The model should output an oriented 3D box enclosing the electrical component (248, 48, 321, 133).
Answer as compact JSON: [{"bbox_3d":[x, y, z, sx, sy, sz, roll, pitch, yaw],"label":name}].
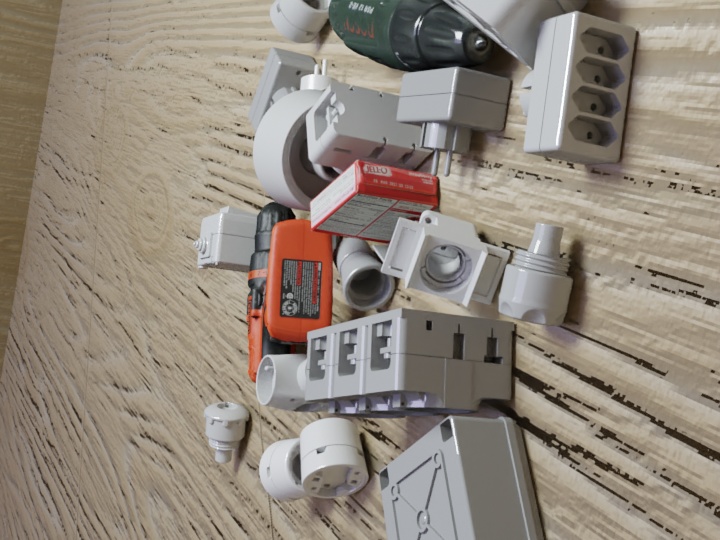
[{"bbox_3d":[-0.074,-0.171,1.103,0.083,0.047,0.075,-67,30,29],"label":"electrical component"}]

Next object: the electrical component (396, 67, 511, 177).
[{"bbox_3d":[0.065,-0.107,0.799,0.083,0.047,0.075,14,96,64],"label":"electrical component"}]

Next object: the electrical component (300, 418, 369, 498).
[{"bbox_3d":[-0.023,0.156,0.897,0.055,0.055,0.047,123,148,-41],"label":"electrical component"}]

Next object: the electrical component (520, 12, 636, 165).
[{"bbox_3d":[0.126,-0.110,0.674,0.076,0.047,0.083,6,88,64],"label":"electrical component"}]

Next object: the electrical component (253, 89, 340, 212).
[{"bbox_3d":[-0.031,-0.100,0.932,0.060,0.108,0.108,24,105,57],"label":"electrical component"}]

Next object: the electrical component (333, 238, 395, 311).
[{"bbox_3d":[0.000,0.000,0.910,0.065,0.044,0.044,-118,43,-58],"label":"electrical component"}]

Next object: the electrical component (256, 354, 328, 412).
[{"bbox_3d":[-0.039,0.093,0.920,0.079,0.077,0.043,-35,52,56],"label":"electrical component"}]

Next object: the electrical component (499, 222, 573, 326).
[{"bbox_3d":[0.113,0.002,0.674,0.043,0.043,0.062,20,100,64],"label":"electrical component"}]

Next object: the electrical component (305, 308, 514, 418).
[{"bbox_3d":[0.031,0.071,0.768,0.150,0.089,0.061,-19,66,62],"label":"electrical component"}]

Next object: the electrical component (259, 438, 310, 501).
[{"bbox_3d":[-0.055,0.176,0.956,0.047,0.055,0.055,-27,59,55],"label":"electrical component"}]

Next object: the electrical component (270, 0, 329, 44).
[{"bbox_3d":[-0.056,-0.265,1.088,0.047,0.055,0.055,-40,47,49],"label":"electrical component"}]

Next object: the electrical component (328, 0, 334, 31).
[{"bbox_3d":[-0.008,-0.249,0.994,0.043,0.043,0.081,-16,69,62],"label":"electrical component"}]

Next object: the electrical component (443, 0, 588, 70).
[{"bbox_3d":[0.085,-0.192,0.702,0.057,0.078,0.113,-49,60,10],"label":"electrical component"}]

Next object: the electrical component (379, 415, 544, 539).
[{"bbox_3d":[0.065,0.165,0.709,0.108,0.056,0.108,-49,41,49],"label":"electrical component"}]

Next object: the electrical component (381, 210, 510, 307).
[{"bbox_3d":[0.060,-0.011,0.759,0.063,0.081,0.042,-84,13,-67],"label":"electrical component"}]

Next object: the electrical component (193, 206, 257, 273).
[{"bbox_3d":[-0.125,-0.030,1.109,0.062,0.096,0.061,-8,76,63],"label":"electrical component"}]

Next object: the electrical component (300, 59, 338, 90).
[{"bbox_3d":[-0.039,-0.162,1.032,0.077,0.044,0.079,-14,70,63],"label":"electrical component"}]

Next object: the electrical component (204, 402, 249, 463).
[{"bbox_3d":[-0.145,0.175,1.153,0.048,0.048,0.062,-149,62,-62],"label":"electrical component"}]

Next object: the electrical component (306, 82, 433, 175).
[{"bbox_3d":[0.006,-0.109,0.872,0.056,0.089,0.050,-43,46,53],"label":"electrical component"}]
